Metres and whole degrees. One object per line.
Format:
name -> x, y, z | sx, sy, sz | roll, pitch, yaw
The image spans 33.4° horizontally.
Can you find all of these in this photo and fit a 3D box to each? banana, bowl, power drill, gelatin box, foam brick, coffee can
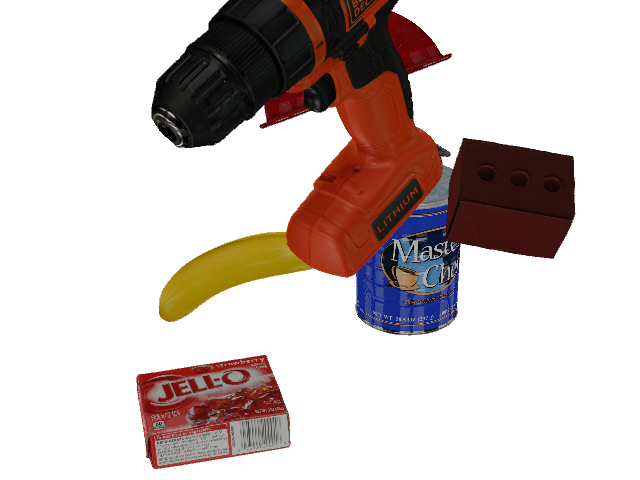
banana -> -0.072, 0.030, 0.909 | 0.198, 0.037, 0.069 | -16, -47, 26
bowl -> 0.018, -0.141, 0.842 | 0.162, 0.055, 0.162 | -21, 7, 2
power drill -> 0.002, -0.066, 0.557 | 0.057, 0.184, 0.187 | 30, -27, 30
gelatin box -> -0.070, 0.107, 0.680 | 0.089, 0.030, 0.073 | -7, 24, -11
foam brick -> 0.127, -0.028, 0.716 | 0.078, 0.053, 0.051 | 9, -34, -1
coffee can -> 0.085, 0.006, 1.033 | 0.103, 0.140, 0.103 | -1, 27, 0
